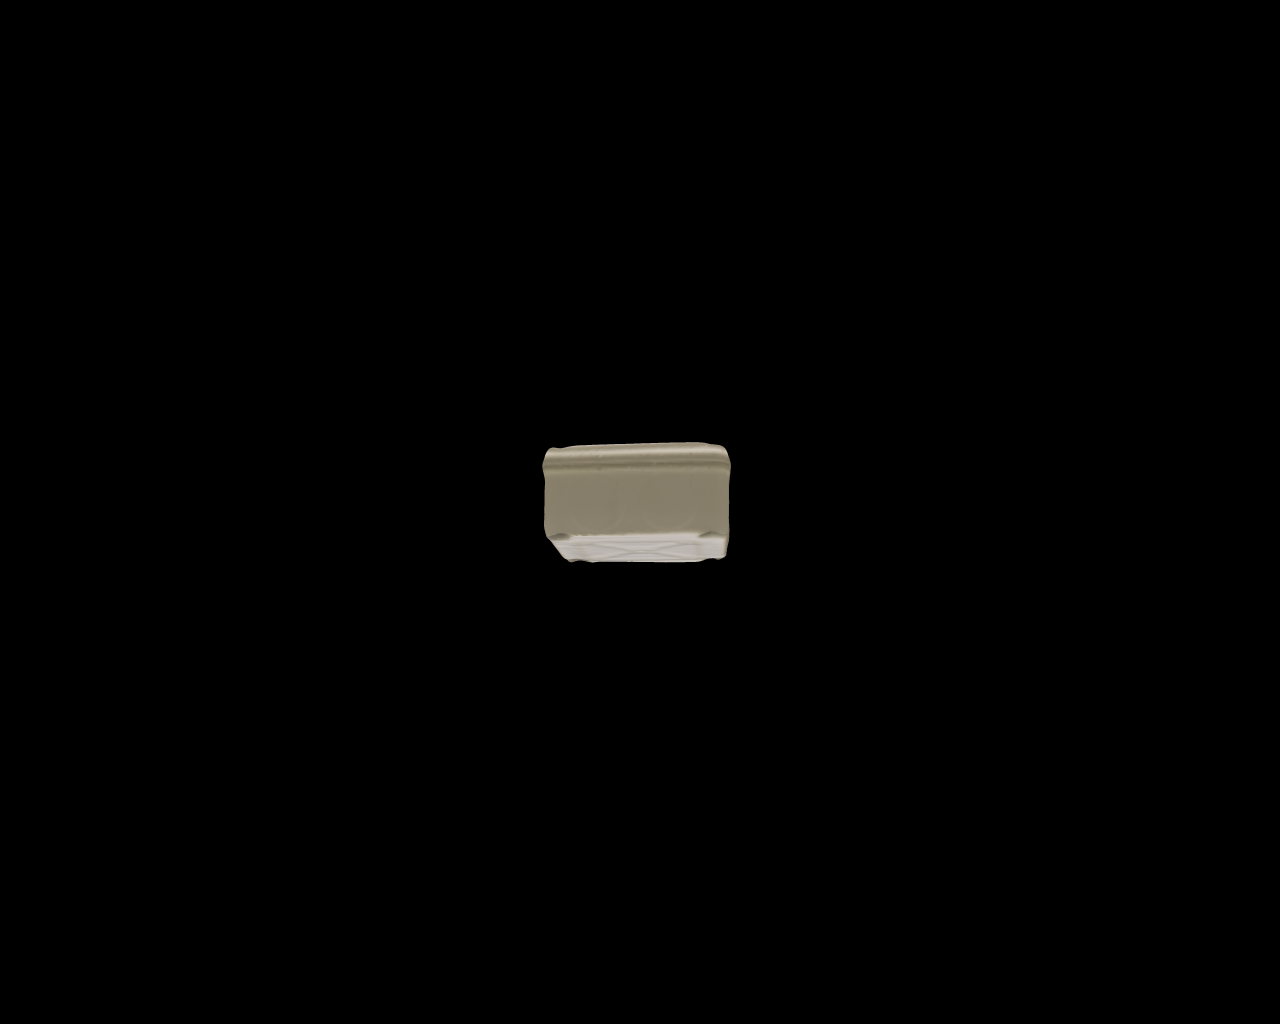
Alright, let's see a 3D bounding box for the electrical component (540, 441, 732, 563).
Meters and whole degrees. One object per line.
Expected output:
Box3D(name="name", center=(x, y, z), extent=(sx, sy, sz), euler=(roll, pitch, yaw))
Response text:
Box3D(name="electrical component", center=(0.001, -0.003, 0.650), extent=(0.109, 0.056, 0.108), euler=(-1, -11, 4))
